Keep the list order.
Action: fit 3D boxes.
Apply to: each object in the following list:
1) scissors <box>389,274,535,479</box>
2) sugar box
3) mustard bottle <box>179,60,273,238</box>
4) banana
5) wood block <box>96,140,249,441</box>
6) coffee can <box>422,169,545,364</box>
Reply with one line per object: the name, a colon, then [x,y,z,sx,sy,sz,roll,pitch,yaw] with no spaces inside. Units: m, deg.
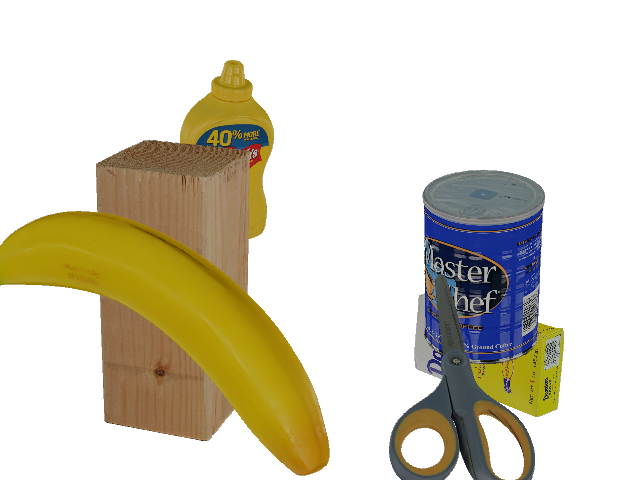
scissors: [0.073,0.091,0.699,0.096,0.016,0.202,-10,38,-13]
sugar box: [0.182,0.121,1.178,0.048,0.093,0.177,-11,19,-44]
mustard bottle: [-0.096,-0.091,1.093,0.096,0.192,0.058,-5,31,-22]
banana: [-0.073,0.033,0.481,0.198,0.070,0.037,23,13,20]
wood block: [-0.111,0.036,0.818,0.091,0.206,0.090,8,19,15]
coffee can: [0.141,0.022,0.934,0.103,0.140,0.103,-3,26,1]
